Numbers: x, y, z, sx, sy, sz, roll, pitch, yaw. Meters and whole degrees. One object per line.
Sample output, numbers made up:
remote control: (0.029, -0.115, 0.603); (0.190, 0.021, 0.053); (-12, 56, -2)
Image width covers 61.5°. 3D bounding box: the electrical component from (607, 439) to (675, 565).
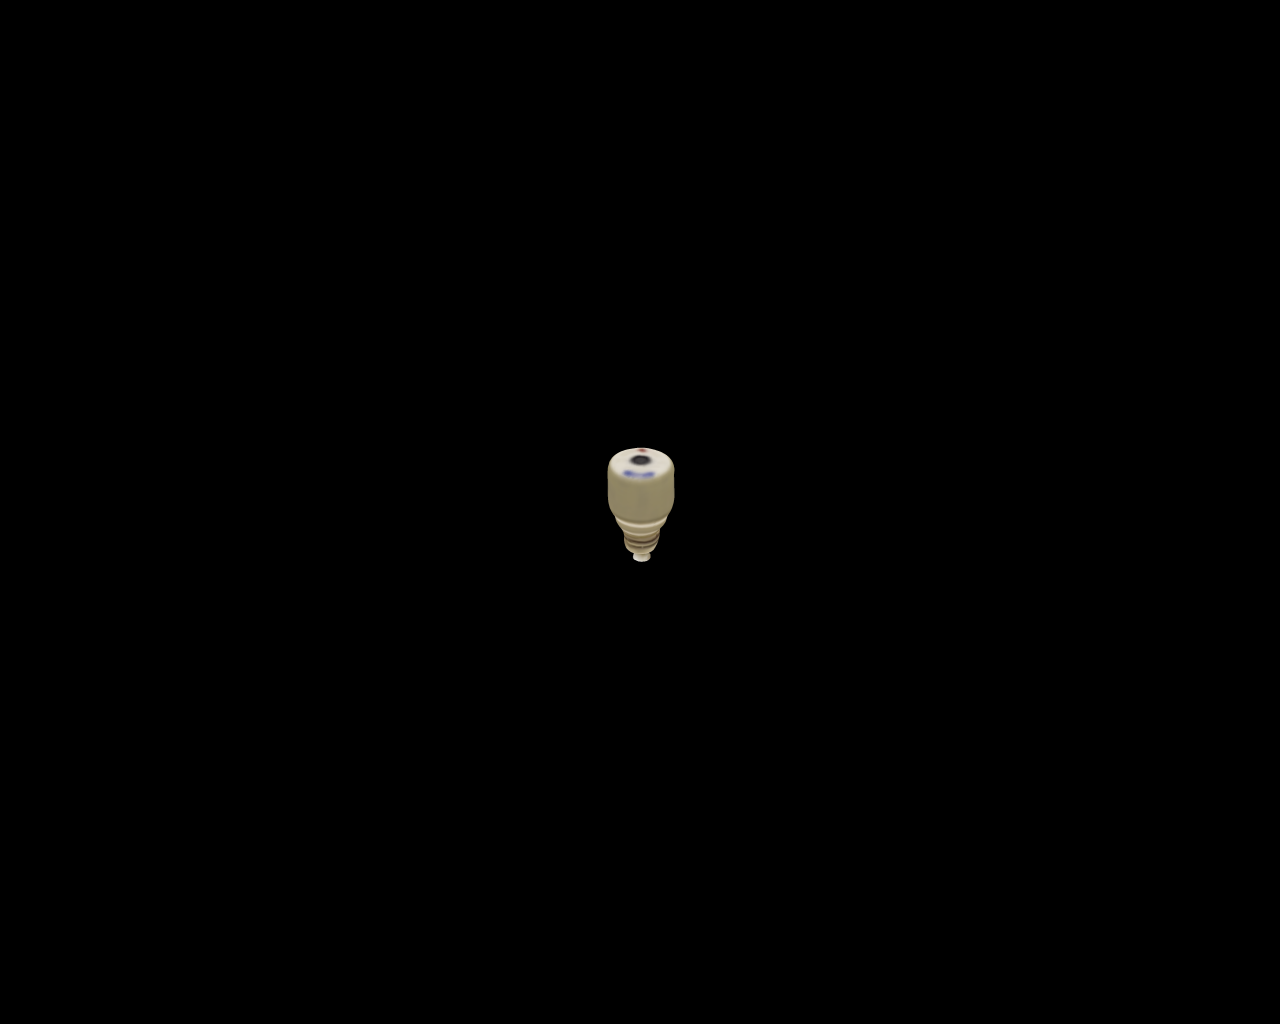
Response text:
electrical component: (0.001, -0.003, 0.650); (0.040, 0.078, 0.040); (0, 33, 0)
